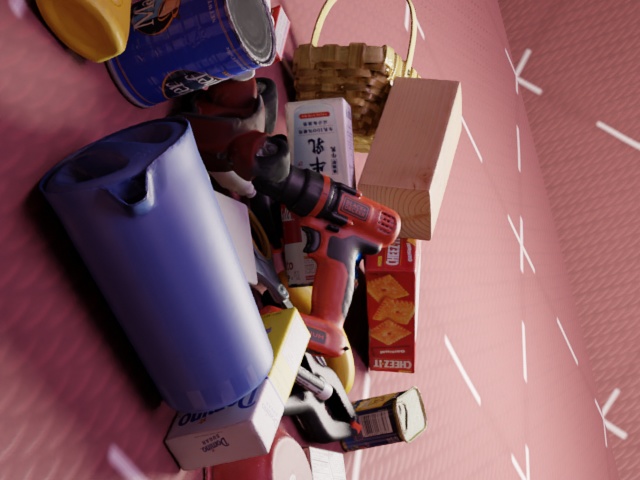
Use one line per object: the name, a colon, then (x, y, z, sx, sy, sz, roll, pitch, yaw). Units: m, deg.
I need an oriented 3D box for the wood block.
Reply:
wood block: (0.118, -0.107, 1.357, 0.090, 0.091, 0.206, 81, 22, -47)

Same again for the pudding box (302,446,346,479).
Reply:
pudding box: (-0.002, 0.286, 1.165, 0.090, 0.039, 0.113, 30, 46, -59)

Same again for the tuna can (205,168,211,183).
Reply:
tuna can: (-0.137, -0.060, 1.005, 0.033, 0.086, 0.086, -30, 108, -24)

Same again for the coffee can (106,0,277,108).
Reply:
coffee can: (-0.128, -0.198, 1.046, 0.102, 0.140, 0.103, 47, 35, -49)

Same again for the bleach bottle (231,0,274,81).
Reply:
bleach bottle: (-0.107, -0.275, 1.161, 0.068, 0.103, 0.251, 46, 29, -54)

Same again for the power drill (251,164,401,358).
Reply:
power drill: (-0.013, 0.021, 1.143, 0.184, 0.057, 0.187, 23, 77, -21)

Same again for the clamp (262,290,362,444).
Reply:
clamp: (-0.014, 0.161, 1.219, 0.209, 0.036, 0.164, 44, 37, -45)

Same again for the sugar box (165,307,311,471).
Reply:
sugar box: (-0.075, 0.138, 1.015, 0.048, 0.093, 0.176, 64, 24, -22)

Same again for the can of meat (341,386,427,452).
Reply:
can of meat: (0.077, 0.224, 1.331, 0.102, 0.084, 0.057, -12, 87, -68)

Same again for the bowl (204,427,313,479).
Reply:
bowl: (-0.050, 0.245, 1.056, 0.162, 0.055, 0.162, 48, 33, -48)

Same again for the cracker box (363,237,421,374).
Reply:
cracker box: (0.097, 0.050, 1.424, 0.214, 0.072, 0.164, 86, 8, -47)

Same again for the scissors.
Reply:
scissors: (-0.058, 0.053, 1.164, 0.096, 0.016, 0.202, -6, 69, -60)

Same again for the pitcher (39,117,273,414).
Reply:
pitcher: (-0.133, 0.022, 0.930, 0.149, 0.145, 0.243, -52, 128, -49)

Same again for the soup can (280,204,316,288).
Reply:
soup can: (-0.008, 0.001, 1.218, 0.068, 0.069, 0.102, -1, 85, -67)

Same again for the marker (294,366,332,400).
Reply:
marker: (-0.028, 0.141, 1.145, 0.121, 0.020, 0.020, 39, 41, -43)

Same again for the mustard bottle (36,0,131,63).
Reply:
mustard bottle: (-0.209, -0.263, 1.006, 0.096, 0.058, 0.191, 48, 34, -40)

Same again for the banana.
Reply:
banana: (0.003, 0.112, 1.290, 0.198, 0.037, 0.069, 68, 23, -17)

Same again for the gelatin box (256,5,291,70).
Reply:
gelatin box: (-0.078, -0.239, 1.281, 0.030, 0.073, 0.089, 57, 28, -36)

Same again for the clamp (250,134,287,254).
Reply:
clamp: (-0.059, -0.066, 1.261, 0.120, 0.039, 0.171, 8, 76, -68)
